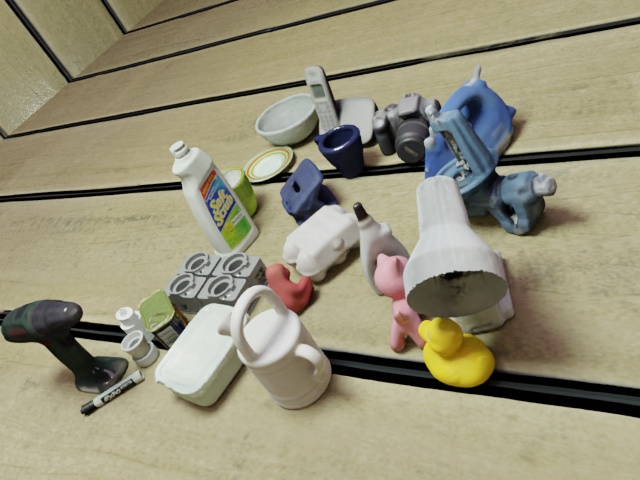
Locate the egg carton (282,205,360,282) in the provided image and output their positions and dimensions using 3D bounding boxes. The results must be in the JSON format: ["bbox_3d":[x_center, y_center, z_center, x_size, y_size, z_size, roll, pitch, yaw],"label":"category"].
[{"bbox_3d":[0.009,0.004,1.020,0.150,0.070,0.107,-41,38,-15],"label":"egg carton"}]

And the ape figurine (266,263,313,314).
[{"bbox_3d":[-0.059,0.076,0.962,0.077,0.092,0.076,4,48,36],"label":"ape figurine"}]

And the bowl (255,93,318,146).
[{"bbox_3d":[-0.069,-0.282,1.400,0.167,0.075,0.167,-18,38,15],"label":"bowl"}]

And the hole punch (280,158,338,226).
[{"bbox_3d":[-0.032,-0.095,1.144,0.101,0.091,0.108,-31,37,-3],"label":"hole punch"}]

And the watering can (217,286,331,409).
[{"bbox_3d":[-0.072,0.145,0.805,0.172,0.195,0.101,-10,41,24],"label":"watering can"}]

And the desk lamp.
[{"bbox_3d":[0.180,0.034,0.754,0.117,0.214,0.203,-15,39,18],"label":"desk lamp"}]

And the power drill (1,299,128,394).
[{"bbox_3d":[-0.435,0.178,0.991,0.228,0.209,0.076,-4,44,30],"label":"power drill"}]

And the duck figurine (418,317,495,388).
[{"bbox_3d":[0.172,0.138,0.744,0.104,0.086,0.078,20,59,45],"label":"duck figurine"}]

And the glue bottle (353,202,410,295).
[{"bbox_3d":[0.088,0.007,0.878,0.078,0.174,0.037,-27,37,4],"label":"glue bottle"}]

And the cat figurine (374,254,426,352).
[{"bbox_3d":[0.115,0.078,0.825,0.067,0.118,0.128,-15,39,18],"label":"cat figurine"}]

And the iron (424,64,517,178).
[{"bbox_3d":[0.246,-0.192,1.034,0.118,0.142,0.259,16,56,43],"label":"iron"}]

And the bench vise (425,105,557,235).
[{"bbox_3d":[0.252,-0.119,0.880,0.206,0.220,0.121,-3,44,30],"label":"bench vise"}]

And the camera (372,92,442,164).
[{"bbox_3d":[0.171,-0.222,1.151,0.142,0.101,0.137,-9,41,24],"label":"camera"}]

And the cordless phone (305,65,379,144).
[{"bbox_3d":[0.045,-0.296,1.249,0.147,0.185,0.094,2,47,35],"label":"cordless phone"}]

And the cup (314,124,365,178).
[{"bbox_3d":[0.044,-0.178,1.188,0.117,0.095,0.092,14,54,42],"label":"cup"}]
